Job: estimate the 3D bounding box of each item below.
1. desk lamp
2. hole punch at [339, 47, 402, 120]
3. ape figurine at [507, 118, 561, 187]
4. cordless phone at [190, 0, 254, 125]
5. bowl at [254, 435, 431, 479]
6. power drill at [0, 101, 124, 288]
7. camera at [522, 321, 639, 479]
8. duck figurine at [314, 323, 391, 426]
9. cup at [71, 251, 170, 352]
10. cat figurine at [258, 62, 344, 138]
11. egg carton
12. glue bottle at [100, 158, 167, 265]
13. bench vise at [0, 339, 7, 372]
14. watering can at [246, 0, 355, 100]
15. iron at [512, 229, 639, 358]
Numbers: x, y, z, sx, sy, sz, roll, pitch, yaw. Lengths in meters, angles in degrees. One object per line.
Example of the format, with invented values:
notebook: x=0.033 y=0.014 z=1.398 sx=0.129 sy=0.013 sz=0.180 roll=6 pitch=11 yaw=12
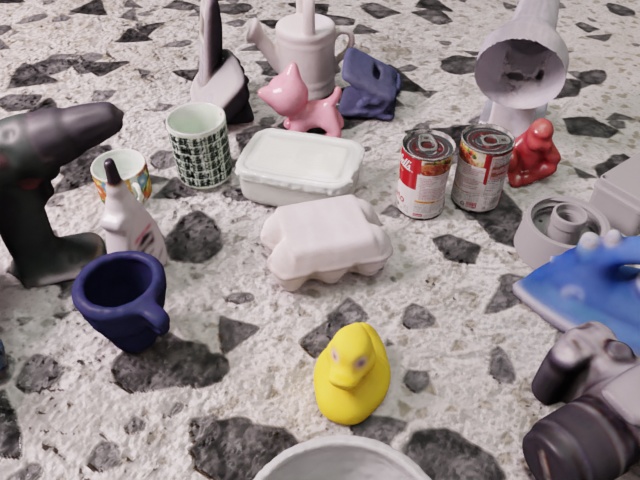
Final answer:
desk lamp: x=0.294 y=-0.247 z=0.842 sx=0.117 sy=0.214 sz=0.203 roll=15 pitch=46 yaw=15
hole punch: x=0.084 y=-0.262 z=0.946 sx=0.101 sy=0.091 sz=0.108 roll=5 pitch=44 yaw=5
ape figurine: x=0.301 y=-0.128 z=0.807 sx=0.077 sy=0.092 sz=0.076 roll=14 pitch=46 yaw=15
cordless phone: x=-0.164 y=-0.282 z=0.902 sx=0.094 sy=0.185 sz=0.147 roll=-16 pitch=46 yaw=-15
bowl: x=0.018 y=0.242 z=0.438 sx=0.167 sy=0.075 sz=0.167 roll=0 pitch=44 yaw=0
power drill: x=-0.317 y=-0.048 z=0.645 sx=0.230 sy=0.208 sz=0.075 roll=-12 pitch=45 yaw=-12
camera: x=0.243 y=0.153 z=0.510 sx=0.137 sy=0.101 sz=0.142 roll=-20 pitch=47 yaw=-19
duck figurine: x=0.032 y=0.116 z=0.561 sx=0.077 sy=0.086 sz=0.105 roll=13 pitch=46 yaw=14
cup: x=-0.190 y=0.078 z=0.595 sx=0.117 sy=0.095 sz=0.092 roll=30 pitch=52 yaw=27
cat figurine: x=-0.027 y=-0.212 z=0.876 sx=0.127 sy=0.118 sz=0.067 roll=2 pitch=44 yaw=2
egg carton: x=0.006 y=0.002 z=0.690 sx=0.150 sy=0.069 sz=0.107 roll=-11 pitch=45 yaw=-11
glue bottle: x=-0.214 y=-0.018 z=0.637 sx=0.037 sy=0.173 sz=0.078 roll=9 pitch=45 yaw=10
bench vise: x=-0.372 y=0.025 z=0.561 sx=0.122 sy=0.220 sz=0.206 roll=-32 pitch=52 yaw=-28
watering can: x=-0.031 y=-0.340 z=0.954 sx=0.173 sy=0.194 sz=0.100 roll=-21 pitch=48 yaw=-20
iron: x=0.342 y=0.048 z=0.589 sx=0.257 sy=0.141 sz=0.119 roll=17 pitch=47 yaw=17
